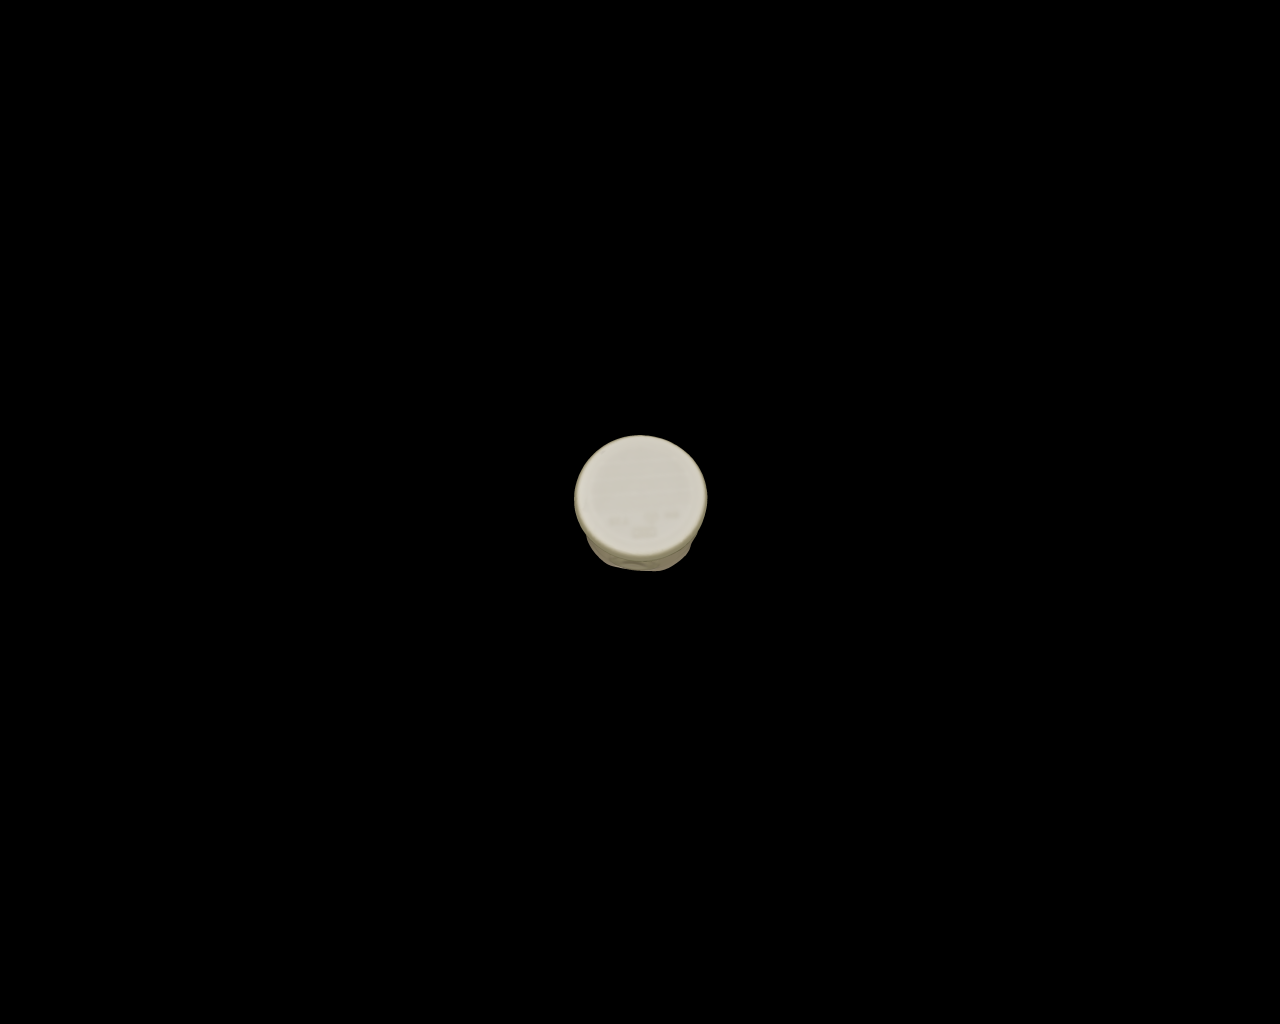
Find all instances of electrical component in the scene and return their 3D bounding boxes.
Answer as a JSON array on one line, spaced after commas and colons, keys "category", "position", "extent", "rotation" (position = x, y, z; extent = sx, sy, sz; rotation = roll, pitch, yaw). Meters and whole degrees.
[{"category": "electrical component", "position": [0.001, -0.003, 0.650], "extent": [0.080, 0.080, 0.051], "rotation": [0, -20, 0]}]
